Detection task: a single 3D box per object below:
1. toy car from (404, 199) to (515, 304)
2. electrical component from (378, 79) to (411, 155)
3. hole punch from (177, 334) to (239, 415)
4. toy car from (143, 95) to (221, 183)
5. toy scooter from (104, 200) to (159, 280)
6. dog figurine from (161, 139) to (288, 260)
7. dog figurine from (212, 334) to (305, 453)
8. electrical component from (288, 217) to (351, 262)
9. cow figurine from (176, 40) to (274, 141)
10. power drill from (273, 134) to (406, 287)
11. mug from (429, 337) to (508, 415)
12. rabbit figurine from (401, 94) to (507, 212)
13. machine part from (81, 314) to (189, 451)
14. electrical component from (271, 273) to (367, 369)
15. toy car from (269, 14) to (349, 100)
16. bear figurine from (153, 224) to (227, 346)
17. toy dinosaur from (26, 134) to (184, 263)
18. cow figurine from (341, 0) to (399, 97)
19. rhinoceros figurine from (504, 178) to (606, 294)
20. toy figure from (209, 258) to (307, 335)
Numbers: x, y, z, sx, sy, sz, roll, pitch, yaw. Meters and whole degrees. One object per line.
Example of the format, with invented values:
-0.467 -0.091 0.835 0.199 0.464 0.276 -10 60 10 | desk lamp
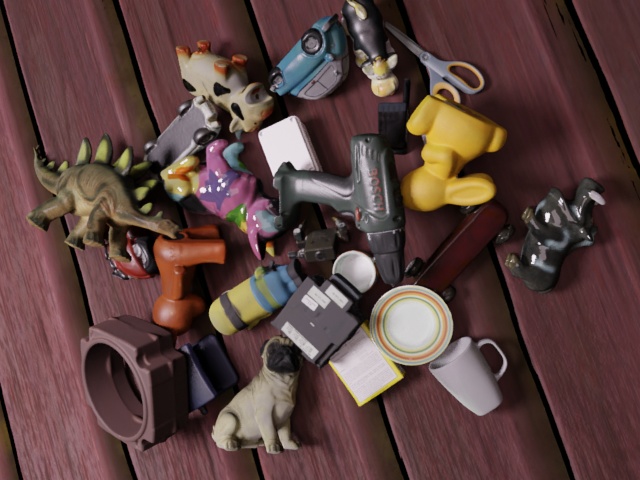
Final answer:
0.221 0.018 0.866 0.089 0.053 0.202 39 100 -8 | toy car
0.123 -0.203 0.885 0.048 0.075 0.119 2 93 13 | electrical component
-0.225 0.241 0.953 0.116 0.092 0.142 -34 85 14 | hole punch
-0.249 -0.176 0.960 0.202 0.056 0.073 -35 83 32 | toy car
-0.373 0.002 1.001 0.135 0.075 0.184 -26 79 11 | toy scooter
-0.155 -0.056 0.935 0.192 0.108 0.219 -27 85 11 | dog figurine
-0.108 0.259 0.927 0.172 0.121 0.190 -3 74 11 | dog figurine
-0.001 -0.002 0.915 0.102 0.078 0.045 -3 122 19 | electrical component
-0.163 -0.260 0.943 0.195 0.085 0.127 30 138 25 | cow figurine
0.030 -0.046 0.832 0.208 0.086 0.231 5 104 31 | power drill
0.246 0.212 0.846 0.109 0.081 0.107 -36 92 4 | mug
0.189 -0.113 0.808 0.162 0.122 0.173 31 110 2 | rabbit figurine
-0.325 0.244 0.931 0.202 0.087 0.200 12 108 33 | machine part
0.006 0.121 0.866 0.115 0.058 0.134 43 103 11 | electrical component
-0.006 -0.292 0.905 0.103 0.109 0.161 43 119 -11 | toy car
-0.232 0.082 0.950 0.132 0.120 0.195 -7 110 -18 | bear figurine
-0.405 -0.084 0.947 0.472 0.105 0.198 16 69 29 | toy dinosaur
0.087 -0.324 0.886 0.068 0.098 0.167 -23 83 6 | cow figurine
0.362 -0.010 0.822 0.112 0.073 0.190 28 95 14 | rhinoceros figurine
-0.109 0.096 0.925 0.180 0.089 0.082 -29 75 14 | toy figure
